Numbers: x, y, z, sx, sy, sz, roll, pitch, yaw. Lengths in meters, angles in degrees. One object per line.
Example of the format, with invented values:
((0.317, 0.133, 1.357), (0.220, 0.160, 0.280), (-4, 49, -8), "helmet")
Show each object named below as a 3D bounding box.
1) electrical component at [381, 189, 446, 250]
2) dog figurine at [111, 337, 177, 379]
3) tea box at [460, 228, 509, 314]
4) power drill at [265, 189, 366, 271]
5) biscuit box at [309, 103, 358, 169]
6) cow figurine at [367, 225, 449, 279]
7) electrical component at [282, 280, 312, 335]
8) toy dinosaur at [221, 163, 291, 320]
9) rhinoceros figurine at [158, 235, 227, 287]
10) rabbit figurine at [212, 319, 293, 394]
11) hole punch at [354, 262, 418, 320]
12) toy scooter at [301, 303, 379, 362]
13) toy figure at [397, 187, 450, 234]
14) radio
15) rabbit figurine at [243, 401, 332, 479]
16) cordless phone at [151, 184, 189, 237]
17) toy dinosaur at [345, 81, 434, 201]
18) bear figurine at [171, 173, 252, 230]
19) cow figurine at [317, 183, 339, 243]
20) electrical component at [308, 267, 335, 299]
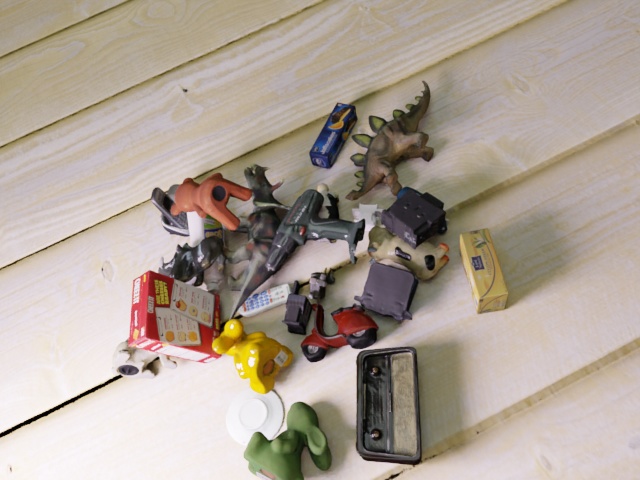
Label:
((0.229, -0.057, 1.274), (0.134, 0.058, 0.115), (-37, 58, -24), "electrical component")
((-0.424, 0.227, 1.311), (0.172, 0.121, 0.191), (-12, 44, 1), "dog figurine")
((0.370, 0.071, 1.222), (0.068, 0.098, 0.170), (-10, 60, 7), "tea box")
((-0.003, -0.004, 1.296), (0.208, 0.085, 0.232), (12, 65, 18), "power drill")
((0.040, -0.297, 1.533), (0.063, 0.059, 0.202), (17, 65, 21), "biscuit box")
((0.199, 0.027, 1.296), (0.195, 0.085, 0.127), (33, 65, 26), "cow figurine")
((-0.049, 0.157, 1.275), (0.048, 0.074, 0.119), (6, 58, 16), "electrical component")
((-0.149, 0.008, 1.365), (0.192, 0.131, 0.405), (-11, 64, 6), "toy dinosaur")
((-0.314, 0.052, 1.300), (0.190, 0.073, 0.112), (-26, 68, 25), "rhinoceros figurine")
((-0.174, 0.250, 1.215), (0.173, 0.162, 0.122), (23, 75, 44), "rabbit figurine")
((0.163, 0.120, 1.254), (0.142, 0.092, 0.115), (17, 88, 16), "hole punch")
((0.038, 0.194, 1.235), (0.184, 0.075, 0.135), (-18, 56, 7), "toy scooter")
((0.260, -0.073, 1.357), (0.155, 0.058, 0.064), (46, 116, 28), "toy figure")
((0.142, 0.342, 1.122), (0.131, 0.073, 0.229), (-3, 59, 10), "radio")
((-0.053, 0.410, 1.102), (0.159, 0.121, 0.170), (15, 49, 26), "rabbit figurine")
((-0.395, -0.105, 1.440), (0.089, 0.184, 0.146), (-4, 59, 15), "cordless phone")
((0.204, -0.271, 1.460), (0.199, 0.104, 0.471), (30, 65, 29), "toy dinosaur")
((-0.281, -0.096, 1.343), (0.196, 0.132, 0.120), (-6, 59, 53), "bear figurine")
((0.018, -0.072, 1.399), (0.098, 0.068, 0.167), (10, 65, 12), "cow figurine")
((0.004, 0.103, 1.286), (0.045, 0.102, 0.078), (2, 85, 16), "electrical component")
